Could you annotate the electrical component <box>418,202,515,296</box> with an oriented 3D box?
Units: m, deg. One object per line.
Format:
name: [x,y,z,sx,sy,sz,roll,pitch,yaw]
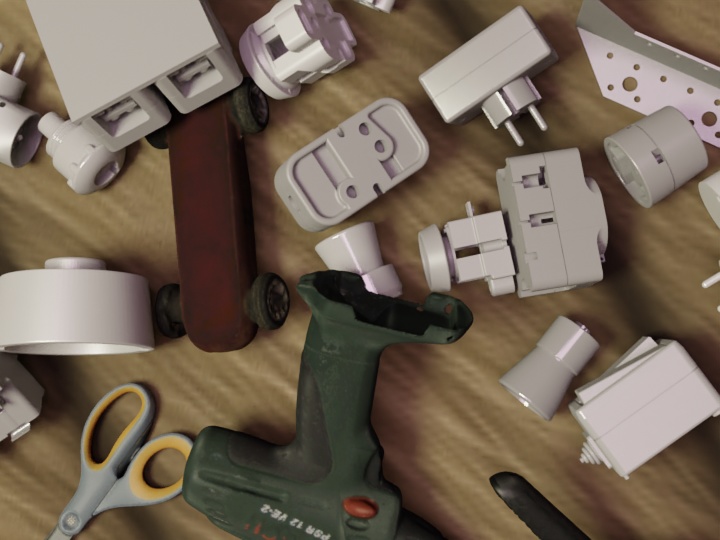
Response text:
electrical component: [0.071,-0.012,0.734,0.055,0.048,0.066,-12,86,-2]

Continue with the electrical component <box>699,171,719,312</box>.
electrical component: [0.263,0.000,0.709,0.074,0.052,0.138,-32,85,4]

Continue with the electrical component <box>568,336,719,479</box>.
electrical component: [0.179,0.090,0.709,0.096,0.062,0.061,-36,85,3]

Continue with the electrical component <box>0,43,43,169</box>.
electrical component: [-0.266,-0.124,0.774,0.077,0.043,0.079,23,89,6]

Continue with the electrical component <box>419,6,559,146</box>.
electrical component: [0.097,-0.121,0.726,0.083,0.047,0.075,-33,85,17]

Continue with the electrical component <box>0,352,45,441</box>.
electrical component: [-0.288,0.105,0.753,0.121,0.078,0.063,-33,114,4]

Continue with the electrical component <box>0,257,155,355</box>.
electrical component: [-0.194,0.024,0.731,0.108,0.108,0.060,-2,81,6]

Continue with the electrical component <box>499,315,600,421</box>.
electrical component: [0.131,0.064,0.727,0.044,0.044,0.065,39,87,6]

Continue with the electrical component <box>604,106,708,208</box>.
electrical component: [0.199,-0.077,0.719,0.047,0.055,0.055,-32,85,0]

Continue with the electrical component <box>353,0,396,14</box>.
electrical component: [0.001,-0.217,0.750,0.066,0.048,0.055,24,98,6]

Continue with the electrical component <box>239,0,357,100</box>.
electrical component: [-0.045,-0.153,0.740,0.057,0.078,0.058,-28,85,25]

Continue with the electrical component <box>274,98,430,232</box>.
electrical component: [-0.008,-0.069,0.729,0.095,0.059,0.053,-35,95,-14]

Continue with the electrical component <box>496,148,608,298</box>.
electrical component: [0.130,-0.032,0.721,0.056,0.050,0.089,-9,83,-4]

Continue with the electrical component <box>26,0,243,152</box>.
electrical component: [-0.164,-0.185,0.734,0.105,0.060,0.186,-27,67,4]

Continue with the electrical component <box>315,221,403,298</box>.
electrical component: [0.000,0.000,0.741,0.045,0.045,0.055,-25,86,4]

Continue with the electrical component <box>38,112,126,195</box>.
electrical component: [-0.202,-0.087,0.766,0.062,0.048,0.048,40,92,13]
